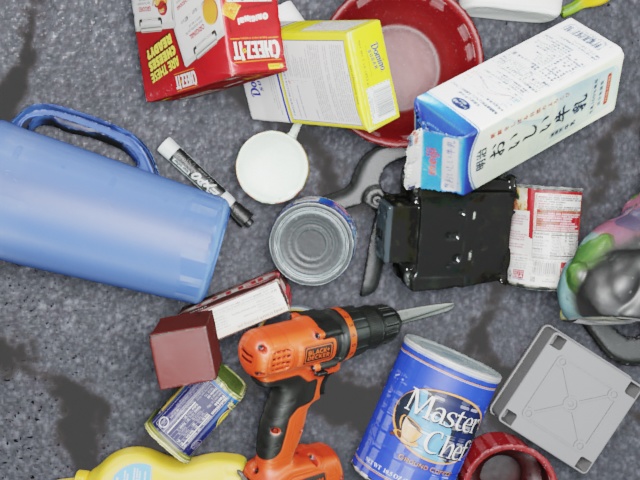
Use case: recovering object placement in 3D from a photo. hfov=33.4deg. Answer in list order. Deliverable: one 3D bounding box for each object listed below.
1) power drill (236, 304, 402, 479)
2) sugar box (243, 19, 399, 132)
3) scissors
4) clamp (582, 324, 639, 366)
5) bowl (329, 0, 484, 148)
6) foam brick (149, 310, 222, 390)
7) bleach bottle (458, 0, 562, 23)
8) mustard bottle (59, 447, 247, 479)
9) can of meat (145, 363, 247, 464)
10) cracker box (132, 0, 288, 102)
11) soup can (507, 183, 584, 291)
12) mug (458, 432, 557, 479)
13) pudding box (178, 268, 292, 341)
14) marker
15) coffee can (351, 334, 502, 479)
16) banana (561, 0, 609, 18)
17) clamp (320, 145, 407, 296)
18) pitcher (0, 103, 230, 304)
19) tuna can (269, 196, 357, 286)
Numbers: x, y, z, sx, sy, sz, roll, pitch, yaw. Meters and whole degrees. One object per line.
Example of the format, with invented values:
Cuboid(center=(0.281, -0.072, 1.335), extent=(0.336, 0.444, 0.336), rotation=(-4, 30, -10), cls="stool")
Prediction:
Cuboid(center=(-0.004, 0.154, 1.039), extent=(0.184, 0.057, 0.188), rotation=(-8, 114, -36), cls="power drill")
Cuboid(center=(-0.008, -0.155, 0.991), extent=(0.048, 0.177, 0.093), rotation=(-27, 115, -31), cls="sugar box")
Cuboid(center=(0.036, 0.107, 1.091), extent=(0.201, 0.016, 0.096), rotation=(2, 96, -1), cls="scissors")
Cuboid(center=(0.355, 0.083, 1.080), extent=(0.210, 0.036, 0.164), rotation=(27, 89, 1), cls="clamp")
Cuboid(center=(0.077, -0.171, 1.052), extent=(0.162, 0.055, 0.162), rotation=(0, 94, 0), cls="bowl")
Cuboid(center=(-0.120, 0.099, 0.968), extent=(0.053, 0.078, 0.051), rotation=(-9, 97, 1), cls="foam brick")
Cuboid(center=(0.197, -0.344, 1.040), extent=(0.102, 0.068, 0.251), rotation=(5, 92, -3), cls="bleach bottle")
Cuboid(center=(-0.172, 0.259, 1.077), extent=(0.191, 0.058, 0.096), rotation=(5, 97, -1), cls="mustard bottle")
Cuboid(center=(-0.120, 0.163, 1.051), extent=(0.057, 0.102, 0.084), rotation=(42, 90, -2), cls="can of meat")
Cuboid(center=(-0.113, -0.247, 0.992), extent=(0.071, 0.164, 0.214), rotation=(-11, 95, -36), cls="cracker box")
Cuboid(center=(0.223, -0.003, 1.058), extent=(0.068, 0.068, 0.102), rotation=(4, 94, -1), cls="soup can")
Cuboid(center=(0.192, 0.248, 1.067), extent=(0.117, 0.081, 0.093), rotation=(42, 92, -3), cls="mug")
Cuboid(center=(-0.084, 0.068, 1.050), extent=(0.113, 0.090, 0.039), rotation=(-25, 94, 2), cls="pudding box")
Cuboid(center=(-0.114, -0.056, 1.077), extent=(0.121, 0.020, 0.020), rotation=(43, 92, -3), cls="marker")
Cuboid(center=(0.104, 0.177, 1.052), extent=(0.103, 0.103, 0.140), rotation=(23, 93, -2), cls="coffee can")
Cuboid(center=(0.284, -0.317, 1.054), extent=(0.069, 0.037, 0.198), rotation=(6, 94, -2), cls="banana")
Cuboid(center=(0.060, -0.029, 1.071), extent=(0.171, 0.039, 0.120), rotation=(-39, 100, 9), cls="clamp")
Cuboid(center=(-0.212, -0.030, 1.032), extent=(0.242, 0.145, 0.149), rotation=(16, 106, -5), cls="pitcher")
Cuboid(center=(-0.007, 0.001, 1.046), extent=(0.086, 0.033, 0.086), rotation=(1, 101, 6), cls="tuna can")
